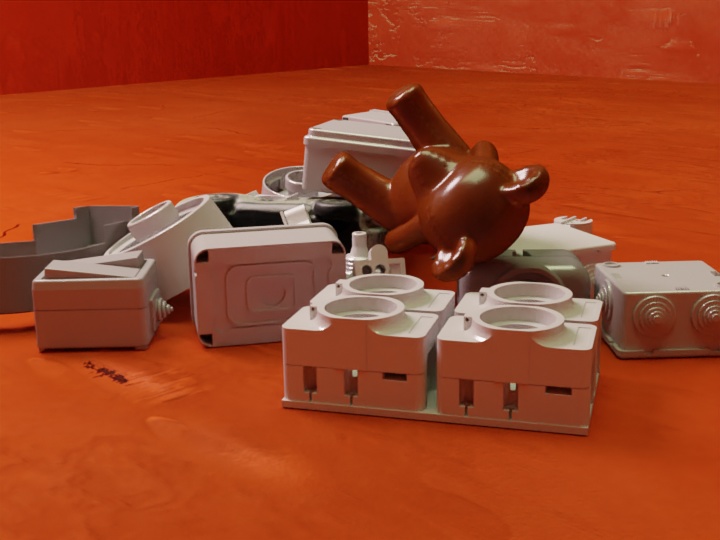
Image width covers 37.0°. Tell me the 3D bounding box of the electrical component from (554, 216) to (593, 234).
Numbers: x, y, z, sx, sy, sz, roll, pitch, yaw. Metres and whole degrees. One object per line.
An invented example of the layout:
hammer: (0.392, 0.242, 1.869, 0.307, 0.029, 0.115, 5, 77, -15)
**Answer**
electrical component: (0.191, -0.022, 0.968, 0.040, 0.046, 0.040, -1, 15, 0)

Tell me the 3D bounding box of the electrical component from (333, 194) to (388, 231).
electrical component: (0.038, -0.079, 1.059, 0.113, 0.078, 0.057, -29, 5, 15)

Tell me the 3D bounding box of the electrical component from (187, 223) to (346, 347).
electrical component: (-0.069, 0.009, 0.803, 0.113, 0.078, 0.057, -4, 18, -12)

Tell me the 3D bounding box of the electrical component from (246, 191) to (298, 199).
electrical component: (-0.087, -0.040, 1.017, 0.081, 0.063, 0.042, 5, 15, 20)

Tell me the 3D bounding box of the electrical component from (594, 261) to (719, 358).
electrical component: (0.220, 0.026, 0.777, 0.100, 0.048, 0.099, -1, 15, -2)

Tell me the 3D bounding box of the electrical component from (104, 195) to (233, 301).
electrical component: (-0.157, -0.021, 0.875, 0.108, 0.060, 0.108, -27, 15, 8)

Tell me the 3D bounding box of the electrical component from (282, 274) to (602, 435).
electrical component: (0.055, 0.048, 0.681, 0.186, 0.060, 0.105, 3, 15, 16)

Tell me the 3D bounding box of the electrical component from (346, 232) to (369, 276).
electrical component: (0.000, 0.000, 0.864, 0.035, 0.061, 0.035, -1, 14, 0)

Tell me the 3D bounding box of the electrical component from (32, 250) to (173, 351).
electrical component: (-0.187, 0.021, 0.797, 0.096, 0.061, 0.061, -1, 15, -1)

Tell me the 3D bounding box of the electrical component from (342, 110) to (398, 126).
electrical component: (0.032, -0.128, 1.259, 0.056, 0.108, 0.109, -14, 19, -32)

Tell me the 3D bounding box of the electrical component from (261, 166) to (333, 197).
electrical component: (-0.064, -0.075, 1.201, 0.099, 0.064, 0.099, 2, 28, -1)

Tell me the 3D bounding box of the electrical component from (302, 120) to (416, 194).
electrical component: (0.012, -0.099, 0.973, 0.109, 0.056, 0.108, 8, 14, 10)

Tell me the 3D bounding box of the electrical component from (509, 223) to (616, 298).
electrical component: (0.151, -0.003, 0.893, 0.100, 0.048, 0.100, -7, 16, -22)

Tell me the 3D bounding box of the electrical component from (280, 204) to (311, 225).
electrical component: (-0.059, -0.007, 0.884, 0.057, 0.078, 0.058, -21, -5, 1)

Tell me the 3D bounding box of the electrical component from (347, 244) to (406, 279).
electrical component: (0.013, 0.017, 0.808, 0.048, 0.066, 0.055, -4, -5, -7)

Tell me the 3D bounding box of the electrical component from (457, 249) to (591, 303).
electrical component: (0.122, 0.017, 0.806, 0.095, 0.053, 0.059, -1, 15, 2)
